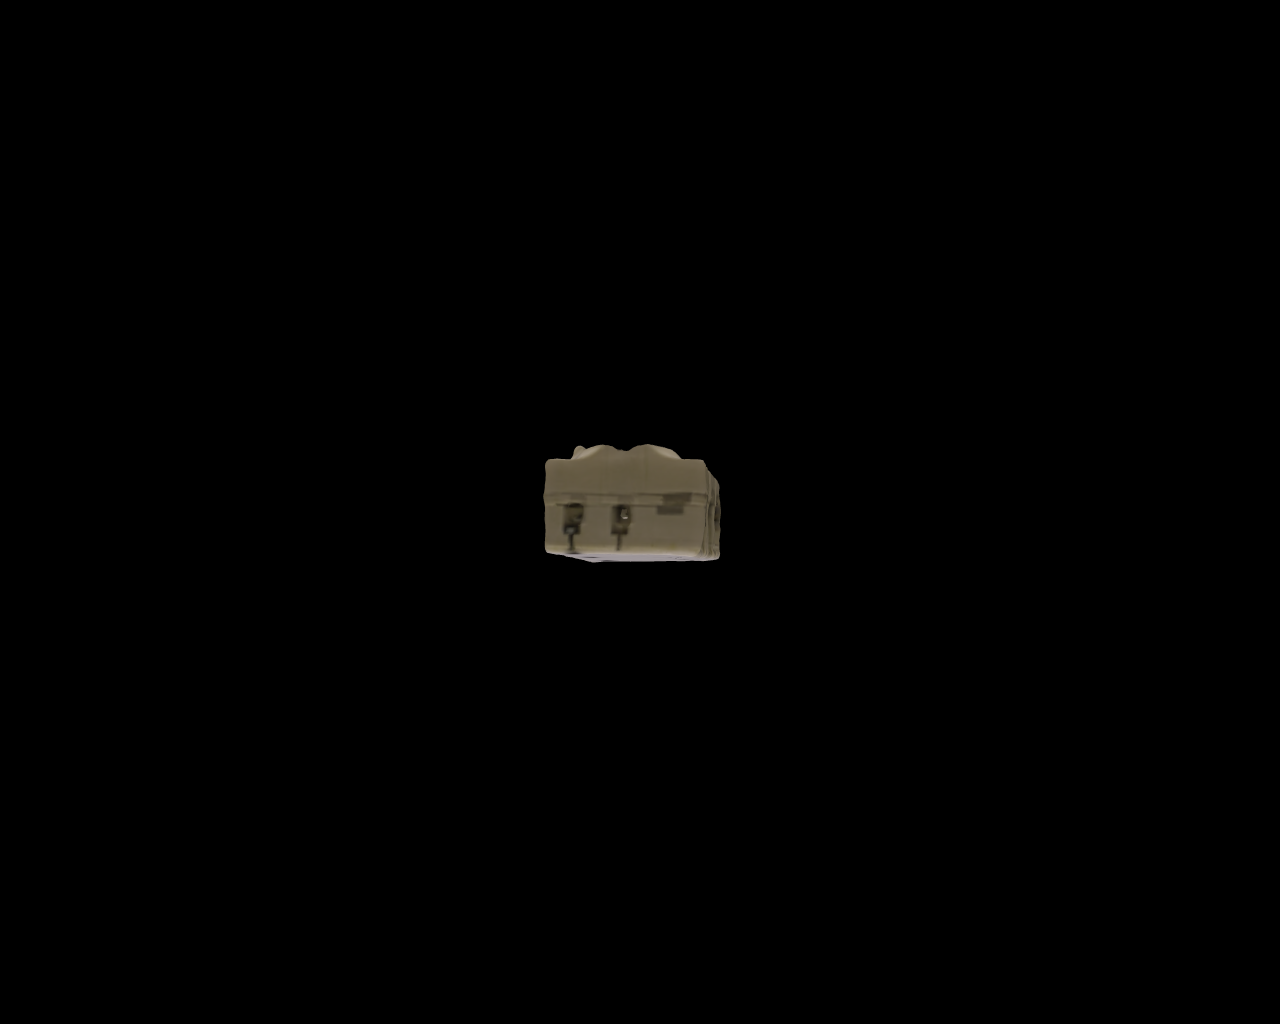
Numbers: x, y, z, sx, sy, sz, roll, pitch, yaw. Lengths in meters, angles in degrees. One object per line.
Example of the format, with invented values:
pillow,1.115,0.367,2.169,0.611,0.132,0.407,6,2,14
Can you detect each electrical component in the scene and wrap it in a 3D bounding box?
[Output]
electrical component,0.001,-0.003,0.650,0.089,0.061,0.150,-1,-4,8
